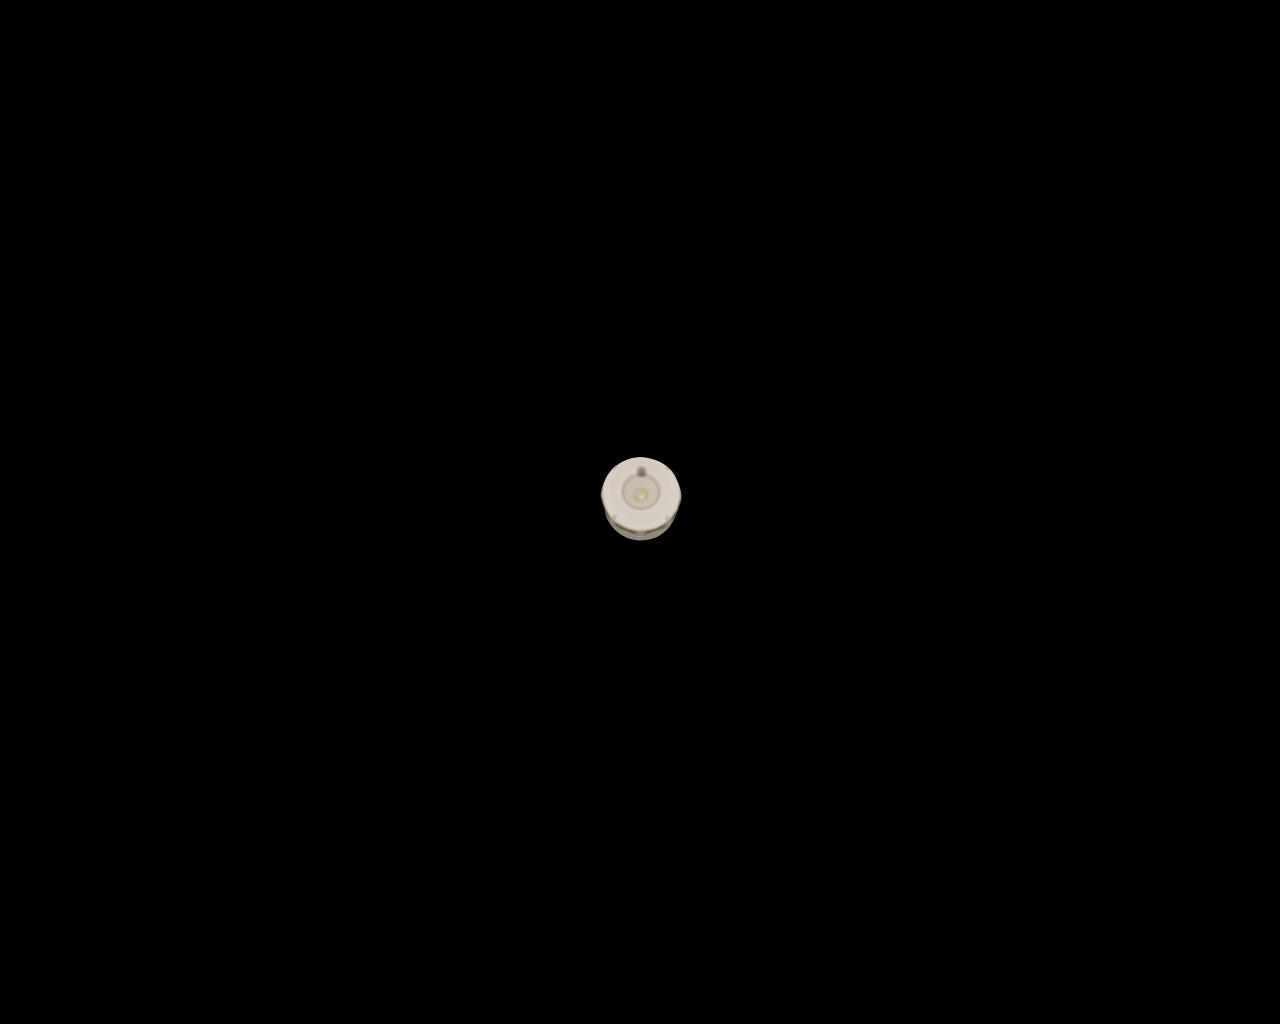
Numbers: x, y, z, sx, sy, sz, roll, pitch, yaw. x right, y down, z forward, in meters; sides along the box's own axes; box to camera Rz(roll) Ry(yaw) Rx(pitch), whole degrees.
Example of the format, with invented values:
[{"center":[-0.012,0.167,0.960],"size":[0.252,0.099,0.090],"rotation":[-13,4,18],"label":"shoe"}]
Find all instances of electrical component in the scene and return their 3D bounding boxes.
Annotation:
[{"center":[0.001,-0.003,0.650],"size":[0.048,0.048,0.062],"rotation":[0,-18,0],"label":"electrical component"}]
